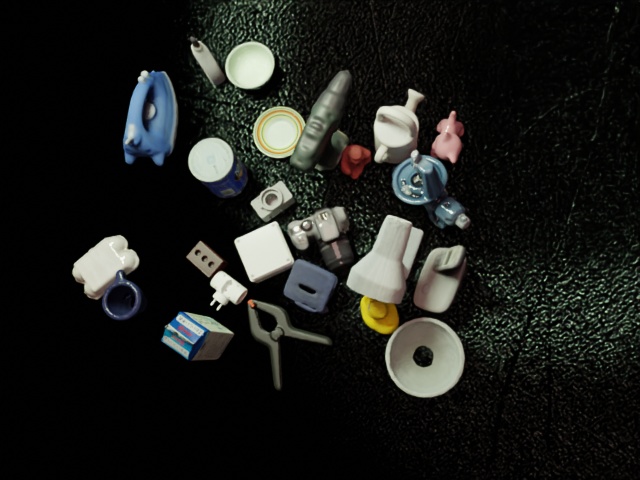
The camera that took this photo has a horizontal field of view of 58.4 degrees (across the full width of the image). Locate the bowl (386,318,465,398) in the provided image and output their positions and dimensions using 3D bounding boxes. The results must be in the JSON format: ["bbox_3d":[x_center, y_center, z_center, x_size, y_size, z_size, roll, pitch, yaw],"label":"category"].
[{"bbox_3d":[0.225,0.255,1.242,0.167,0.075,0.167,-1,79,6],"label":"bowl"}]

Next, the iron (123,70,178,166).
[{"bbox_3d":[-0.420,-0.316,1.384,0.118,0.141,0.258,3,80,7],"label":"iron"}]

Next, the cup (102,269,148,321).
[{"bbox_3d":[-0.442,0.130,1.325,0.091,0.095,0.118,-12,78,4],"label":"cup"}]

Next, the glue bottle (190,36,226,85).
[{"bbox_3d":[-0.279,-0.441,1.377,0.037,0.173,0.078,-36,77,-1],"label":"glue bottle"}]

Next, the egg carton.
[{"bbox_3d":[-0.506,0.063,1.358,0.150,0.069,0.107,-41,78,-3],"label":"egg carton"}]

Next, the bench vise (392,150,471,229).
[{"bbox_3d":[0.249,-0.119,1.237,0.207,0.220,0.121,27,83,10],"label":"bench vise"}]

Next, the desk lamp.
[{"bbox_3d":[0.144,0.038,1.221,0.117,0.213,0.203,20,82,10],"label":"desk lamp"}]

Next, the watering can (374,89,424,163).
[{"bbox_3d":[0.173,-0.256,1.284,0.100,0.194,0.173,8,80,8],"label":"watering can"}]

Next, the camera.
[{"bbox_3d":[0.012,0.005,1.299,0.143,0.101,0.137,-21,78,2],"label":"camera"}]

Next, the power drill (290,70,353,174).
[{"bbox_3d":[0.013,-0.244,1.291,0.075,0.208,0.230,27,83,11],"label":"power drill"}]

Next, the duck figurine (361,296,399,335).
[{"bbox_3d":[0.132,0.160,1.264,0.077,0.086,0.104,-36,78,-1],"label":"duck figurine"}]

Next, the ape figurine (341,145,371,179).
[{"bbox_3d":[0.082,-0.193,1.334,0.078,0.092,0.076,-18,78,3],"label":"ape figurine"}]

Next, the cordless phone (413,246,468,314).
[{"bbox_3d":[0.262,0.081,1.215,0.094,0.185,0.148,18,82,9],"label":"cordless phone"}]

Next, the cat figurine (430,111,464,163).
[{"bbox_3d":[0.293,-0.231,1.306,0.067,0.118,0.128,12,81,8],"label":"cat figurine"}]

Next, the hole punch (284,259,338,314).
[{"bbox_3d":[-0.020,0.107,1.288,0.108,0.091,0.101,24,83,10],"label":"hole punch"}]
